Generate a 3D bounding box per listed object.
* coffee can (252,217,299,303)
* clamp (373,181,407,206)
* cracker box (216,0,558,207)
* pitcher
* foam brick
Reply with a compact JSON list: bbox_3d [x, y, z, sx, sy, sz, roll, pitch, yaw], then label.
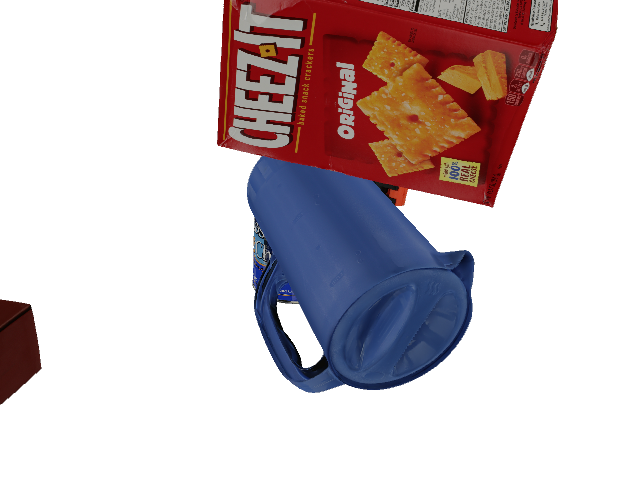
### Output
[{"bbox_3d":[-0.033,-0.007,1.324,0.103,0.140,0.103,2,26,-1],"label":"coffee can"},{"bbox_3d":[0.026,-0.087,1.133,0.120,0.039,0.172,-15,36,-23],"label":"clamp"},{"bbox_3d":[0.039,-0.116,0.744,0.213,0.072,0.164,12,-37,1],"label":"cracker box"},{"bbox_3d":[0.014,0.015,0.958,0.149,0.145,0.243,-6,38,-25],"label":"pitcher"},{"bbox_3d":[-0.232,0.079,0.711,0.053,0.051,0.078,8,29,23],"label":"foam brick"}]
